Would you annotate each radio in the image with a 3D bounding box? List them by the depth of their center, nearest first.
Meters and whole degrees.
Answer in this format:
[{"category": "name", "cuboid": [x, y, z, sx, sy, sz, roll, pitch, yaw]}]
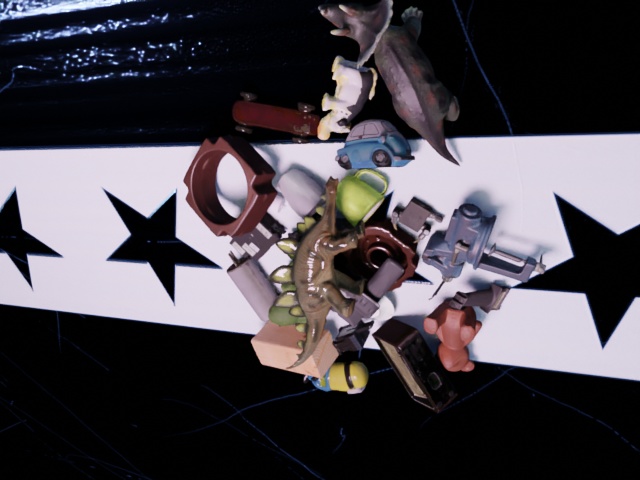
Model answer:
[{"category": "radio", "cuboid": [0.234, 0.308, 1.320, 0.229, 0.073, 0.131, 56, 163, -16]}]

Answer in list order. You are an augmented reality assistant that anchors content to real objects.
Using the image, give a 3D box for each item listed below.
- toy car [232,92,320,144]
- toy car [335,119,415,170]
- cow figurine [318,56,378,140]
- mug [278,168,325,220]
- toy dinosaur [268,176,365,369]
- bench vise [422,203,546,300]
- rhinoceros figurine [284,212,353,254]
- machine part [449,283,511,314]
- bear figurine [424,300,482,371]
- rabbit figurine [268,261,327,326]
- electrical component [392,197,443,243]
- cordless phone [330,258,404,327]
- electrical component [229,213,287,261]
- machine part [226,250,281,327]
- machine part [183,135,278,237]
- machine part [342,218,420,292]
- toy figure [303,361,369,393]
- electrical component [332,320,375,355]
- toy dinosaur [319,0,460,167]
[{"category": "toy car", "cuboid": [-0.095, -0.265, 1.170, 0.202, 0.053, 0.089, 12, 102, 14]}, {"category": "toy car", "cuboid": [0.112, -0.196, 1.105, 0.162, 0.109, 0.102, 4, 97, 33]}, {"category": "cow figurine", "cuboid": [0.052, -0.276, 1.092, 0.098, 0.068, 0.167, 13, 123, -9]}, {"category": "mug", "cuboid": [-0.045, -0.106, 1.234, 0.107, 0.081, 0.109, 49, 152, 5]}, {"category": "toy dinosaur", "cuboid": [-0.006, 0.092, 1.172, 0.199, 0.105, 0.470, 11, 107, 21]}, {"category": "bench vise", "cuboid": [0.343, 0.036, 1.128, 0.241, 0.129, 0.223, 21, 127, 15]}, {"category": "rhinoceros figurine", "cuboid": [-0.003, -0.004, 1.256, 0.190, 0.112, 0.073, -18, 128, 42]}, {"category": "machine part", "cuboid": [0.355, 0.131, 1.190, 0.139, 0.039, 0.084, -2, 133, -23]}, {"category": "bear figurine", "cuboid": [0.307, 0.243, 1.258, 0.120, 0.132, 0.195, 12, 117, 22]}, {"category": "rabbit figurine", "cuboid": [-0.055, 0.151, 1.360, 0.159, 0.121, 0.170, 30, 113, -23]}, {"category": "electrical component", "cuboid": [0.207, -0.045, 1.178, 0.102, 0.045, 0.078, 36, 127, -1]}, {"category": "cordless phone", "cuboid": [0.094, 0.093, 1.230, 0.147, 0.089, 0.184, 38, 120, 4]}, {"category": "electrical component", "cuboid": [-0.166, -0.016, 1.341, 0.115, 0.058, 0.134, 47, 125, -5]}, {"category": "machine part", "cuboid": [-0.169, 0.128, 1.415, 0.079, 0.079, 0.243, -24, 108, 31]}, {"category": "machine part", "cuboid": [-0.207, -0.124, 1.241, 0.201, 0.087, 0.201, 47, 119, 17]}, {"category": "machine part", "cuboid": [0.142, 0.034, 1.245, 0.180, 0.056, 0.179, 11, 124, 17]}, {"category": "toy figure", "cuboid": [0.044, 0.369, 1.467, 0.180, 0.082, 0.089, 4, 122, 23]}, {"category": "electrical component", "cuboid": [0.096, 0.243, 1.376, 0.119, 0.075, 0.047, -25, 106, 29]}, {"category": "toy dinosaur", "cuboid": [0.162, -0.283, 0.970, 0.131, 0.192, 0.404, -27, 104, 34]}]
